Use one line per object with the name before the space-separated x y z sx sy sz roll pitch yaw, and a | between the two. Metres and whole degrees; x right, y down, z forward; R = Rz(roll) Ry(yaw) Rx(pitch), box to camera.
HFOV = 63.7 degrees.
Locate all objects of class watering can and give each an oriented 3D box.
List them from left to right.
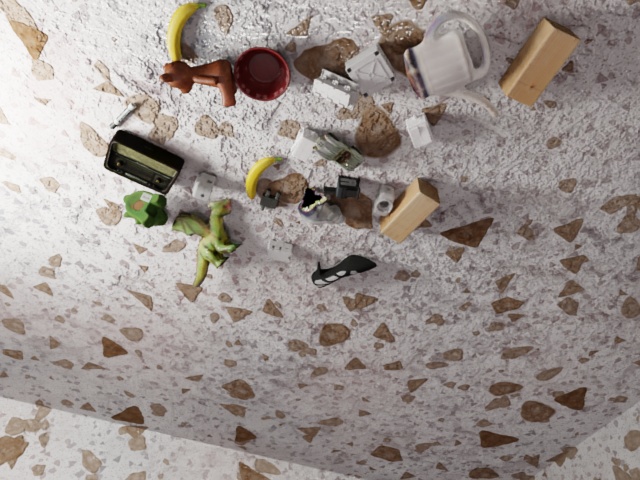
watering can | 0.365 -0.453 1.426 0.223 0.106 0.341 -18 125 18

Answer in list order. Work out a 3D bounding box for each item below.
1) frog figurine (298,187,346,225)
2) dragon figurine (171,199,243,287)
frog figurine | 0.005 -0.088 1.745 0.137 0.125 0.156 8 150 41
dragon figurine | -0.429 0.000 1.869 0.242 0.124 0.404 44 118 -8
